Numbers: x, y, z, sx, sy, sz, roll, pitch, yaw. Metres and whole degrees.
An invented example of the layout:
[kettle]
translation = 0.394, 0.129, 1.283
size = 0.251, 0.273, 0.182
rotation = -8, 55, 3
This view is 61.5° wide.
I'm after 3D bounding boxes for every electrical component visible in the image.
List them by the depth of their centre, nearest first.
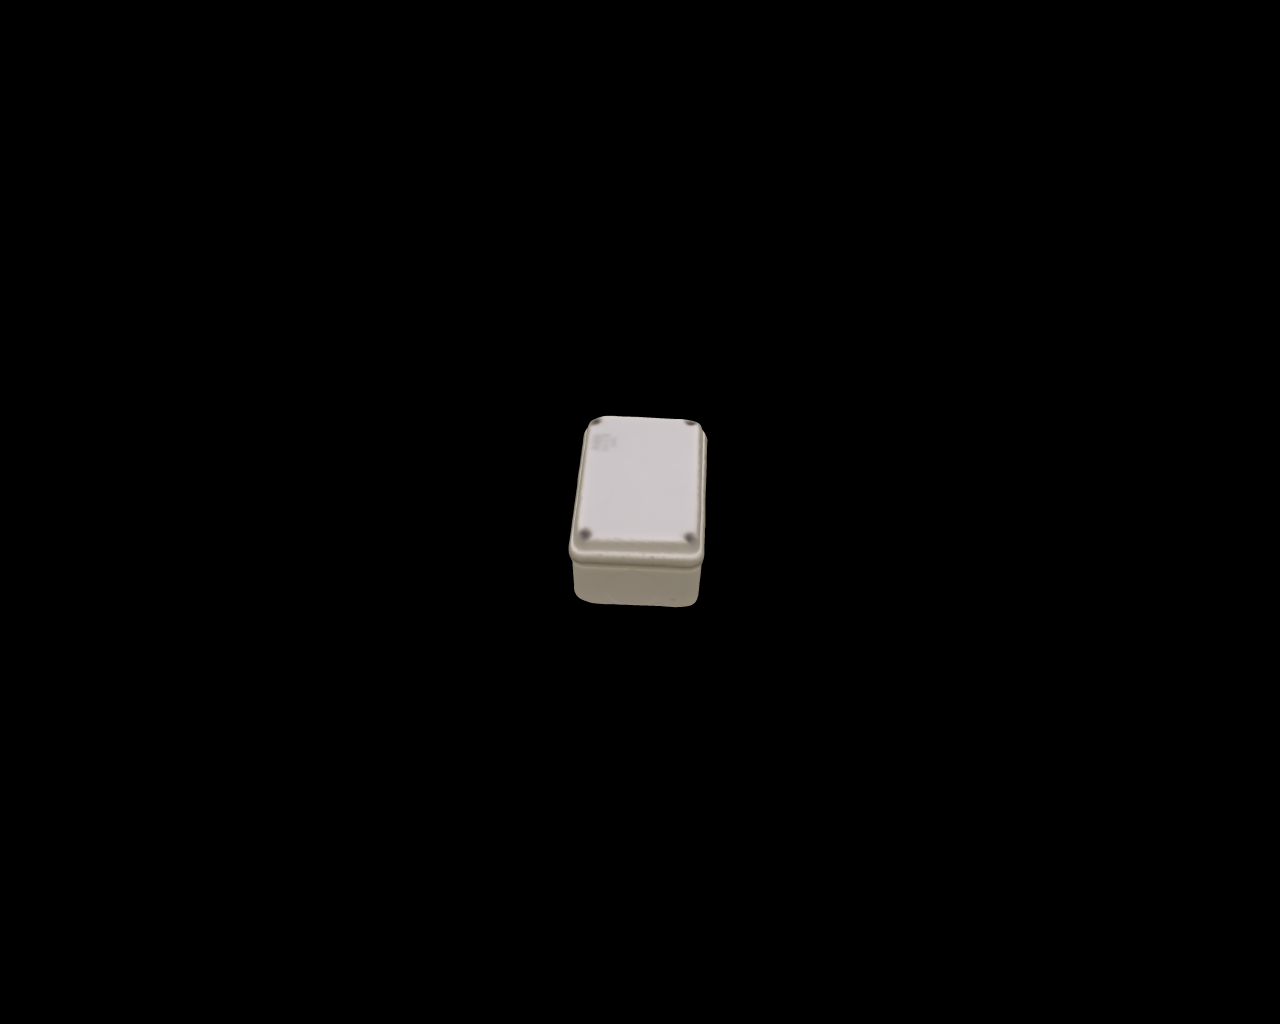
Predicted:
[electrical component]
translation = 0.001, -0.003, 0.650
size = 0.078, 0.113, 0.057
rotation = 2, -43, 2
